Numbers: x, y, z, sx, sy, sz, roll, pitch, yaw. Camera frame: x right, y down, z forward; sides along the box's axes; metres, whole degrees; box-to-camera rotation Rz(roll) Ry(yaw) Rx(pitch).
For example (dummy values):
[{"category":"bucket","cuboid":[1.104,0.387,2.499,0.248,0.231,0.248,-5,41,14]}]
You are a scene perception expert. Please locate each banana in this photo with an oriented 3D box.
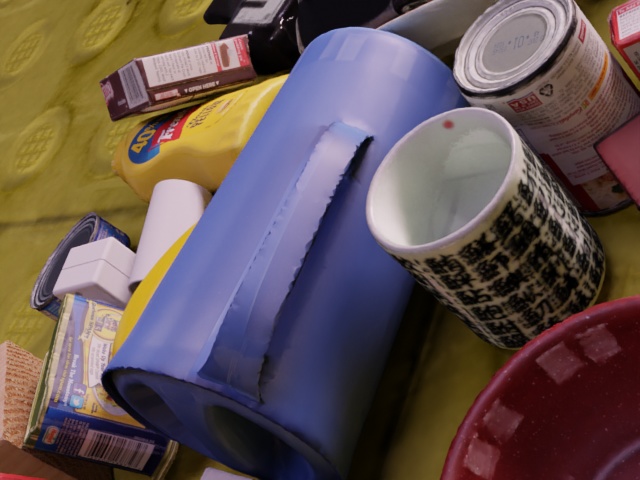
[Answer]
[{"category":"banana","cuboid":[-0.070,0.020,0.651,0.070,0.037,0.197,4,41,46]}]

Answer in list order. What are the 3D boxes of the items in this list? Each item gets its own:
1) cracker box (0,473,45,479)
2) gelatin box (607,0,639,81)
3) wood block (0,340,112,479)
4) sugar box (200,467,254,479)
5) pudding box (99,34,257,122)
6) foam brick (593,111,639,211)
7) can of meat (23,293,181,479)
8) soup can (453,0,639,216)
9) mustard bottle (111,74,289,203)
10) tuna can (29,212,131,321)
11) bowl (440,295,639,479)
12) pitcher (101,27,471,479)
[{"category":"cracker box","cuboid":[-0.134,0.238,0.508,0.214,0.072,0.164,37,105,55]},{"category":"gelatin box","cuboid":[0.193,-0.095,0.504,0.089,0.073,0.030,-23,42,32]},{"category":"wood block","cuboid":[-0.242,0.174,0.702,0.206,0.090,0.091,-39,37,15]},{"category":"sugar box","cuboid":[-0.009,0.168,0.499,0.177,0.048,0.093,1,59,46]},{"category":"pudding box","cuboid":[-0.110,-0.123,0.817,0.089,0.039,0.114,-19,9,-24]},{"category":"foam brick","cuboid":[0.177,-0.039,0.487,0.078,0.053,0.051,-39,37,15]},{"category":"can of meat","cuboid":[-0.126,0.088,0.647,0.102,0.083,0.058,-88,22,-43]},{"category":"soup can","cuboid":[0.120,-0.067,0.529,0.069,0.102,0.068,-29,40,27]},{"category":"mustard bottle","cuboid":[-0.092,-0.068,0.787,0.192,0.058,0.096,-8,36,44]},{"category":"tuna can","cuboid":[-0.181,0.023,0.807,0.086,0.033,0.086,-42,26,26]},{"category":"bowl","cuboid":[0.126,0.102,0.409,0.162,0.055,0.162,-28,41,27]},{"category":"pitcher","cuboid":[-0.004,0.001,0.570,0.149,0.145,0.242,-3,53,45]}]
